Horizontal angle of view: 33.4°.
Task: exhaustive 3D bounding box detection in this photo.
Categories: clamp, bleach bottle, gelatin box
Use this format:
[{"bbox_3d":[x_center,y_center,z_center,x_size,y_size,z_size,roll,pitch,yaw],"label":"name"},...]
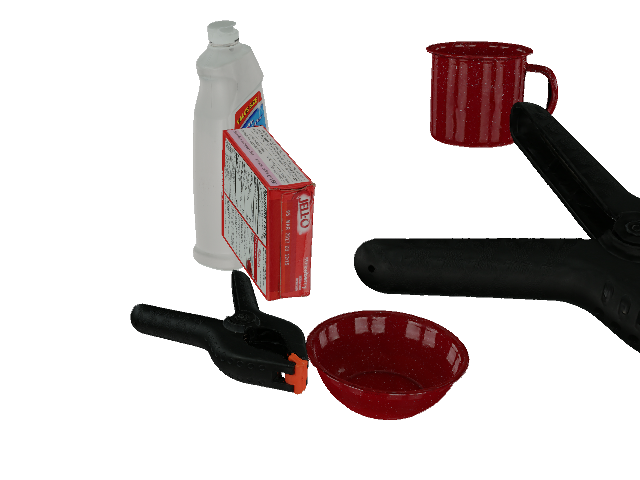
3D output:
[{"bbox_3d":[-0.063,0.074,0.901,0.172,0.039,0.120,25,41,33],"label":"clamp"},{"bbox_3d":[-0.096,-0.101,1.118,0.068,0.251,0.102,14,31,32],"label":"bleach bottle"},{"bbox_3d":[-0.032,-0.017,0.629,0.030,0.073,0.089,-9,31,-21],"label":"gelatin box"},{"bbox_3d":[0.131,0.011,0.487,0.210,0.036,0.164,31,49,31],"label":"clamp"}]

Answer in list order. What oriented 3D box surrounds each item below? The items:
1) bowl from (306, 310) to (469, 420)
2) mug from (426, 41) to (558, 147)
[{"bbox_3d":[0.065,0.131,1.063,0.162,0.055,0.162,3,25,-1],"label":"bowl"},{"bbox_3d":[0.151,-0.129,0.946,0.117,0.081,0.093,4,19,13],"label":"mug"}]
